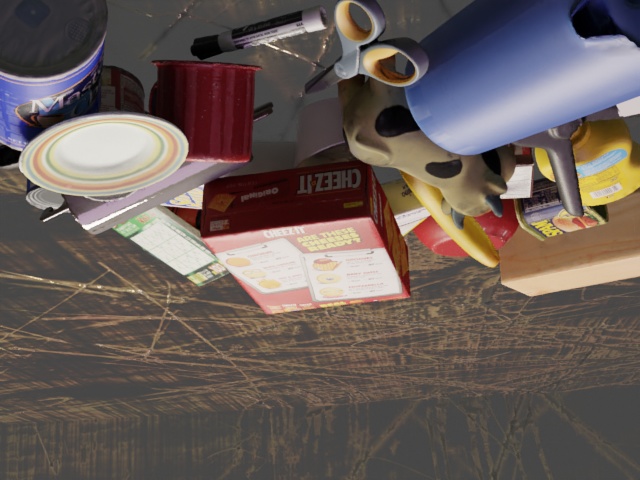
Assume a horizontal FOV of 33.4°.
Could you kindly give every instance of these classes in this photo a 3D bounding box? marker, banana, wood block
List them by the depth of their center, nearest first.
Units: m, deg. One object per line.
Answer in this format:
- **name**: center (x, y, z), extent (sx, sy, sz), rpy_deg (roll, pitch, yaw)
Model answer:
- **marker**: center (-0.052, -0.168, 0.869), extent (0.121, 0.020, 0.020), rpy_deg (-10, 161, 23)
- **banana**: center (0.131, -0.045, 1.158), extent (0.037, 0.070, 0.197), rpy_deg (-39, 122, 1)
- **wood block**: center (0.342, 0.005, 1.370), extent (0.206, 0.090, 0.090), rpy_deg (-14, 160, 34)

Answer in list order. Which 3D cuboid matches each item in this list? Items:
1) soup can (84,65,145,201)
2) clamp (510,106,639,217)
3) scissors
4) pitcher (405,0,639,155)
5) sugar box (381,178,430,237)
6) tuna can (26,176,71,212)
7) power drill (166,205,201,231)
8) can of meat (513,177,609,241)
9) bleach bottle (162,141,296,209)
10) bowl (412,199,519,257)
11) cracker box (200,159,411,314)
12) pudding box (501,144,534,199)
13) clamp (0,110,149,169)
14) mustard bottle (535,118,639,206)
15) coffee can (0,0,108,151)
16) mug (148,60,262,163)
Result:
- **soup can**: center (-0.185, -0.093, 0.925), extent (0.068, 0.102, 0.068), rpy_deg (-5, 141, -4)
- **clamp**: center (0.234, -0.119, 0.980), extent (0.209, 0.036, 0.165), rpy_deg (31, 119, -31)
- **scissors**: center (0.016, -0.160, 0.887), extent (0.202, 0.016, 0.096), rpy_deg (12, 142, 57)
- **pitcher**: center (0.180, -0.151, 0.804), extent (0.149, 0.145, 0.243), rpy_deg (21, 158, -26)
- **sugar box**: center (0.075, -0.027, 1.269), extent (0.093, 0.048, 0.176), rpy_deg (-17, 167, -23)
- **tuna can**: center (-0.276, -0.059, 1.165), extent (0.086, 0.034, 0.086), rpy_deg (-2, 163, -1)
- **power drill**: center (-0.067, -0.002, 1.280), extent (0.188, 0.057, 0.184), rpy_deg (1, 166, 35)
- **can of meat**: center (0.287, -0.043, 1.266), extent (0.084, 0.057, 0.102), rpy_deg (-15, 160, 27)
- **bleach bottle**: center (-0.148, -0.067, 1.117), extent (0.250, 0.068, 0.102), rpy_deg (1, 162, -4)
- **bowl**: center (0.183, -0.018, 1.333), extent (0.162, 0.055, 0.162), rpy_deg (-3, 163, -1)
- **cracker box**: center (-0.007, 0.001, 1.072), extent (0.164, 0.072, 0.213), rpy_deg (-7, 155, 13)
- **pudding box**: center (0.188, -0.077, 1.170), extent (0.090, 0.039, 0.113), rpy_deg (-4, 165, 8)
- **clamp**: center (-0.225, -0.107, 1.009), extent (0.171, 0.039, 0.120), rpy_deg (-6, 161, -16)
- **mustard bottle**: center (0.275, -0.091, 1.101), extent (0.096, 0.058, 0.191), rpy_deg (-18, 158, 23)
- **coffee can**: center (-0.214, -0.138, 0.802), extent (0.102, 0.103, 0.140), rpy_deg (1, 163, -13)
- **mug**: center (-0.106, -0.109, 0.908), extent (0.117, 0.081, 0.093), rpy_deg (8, -171, 40)
